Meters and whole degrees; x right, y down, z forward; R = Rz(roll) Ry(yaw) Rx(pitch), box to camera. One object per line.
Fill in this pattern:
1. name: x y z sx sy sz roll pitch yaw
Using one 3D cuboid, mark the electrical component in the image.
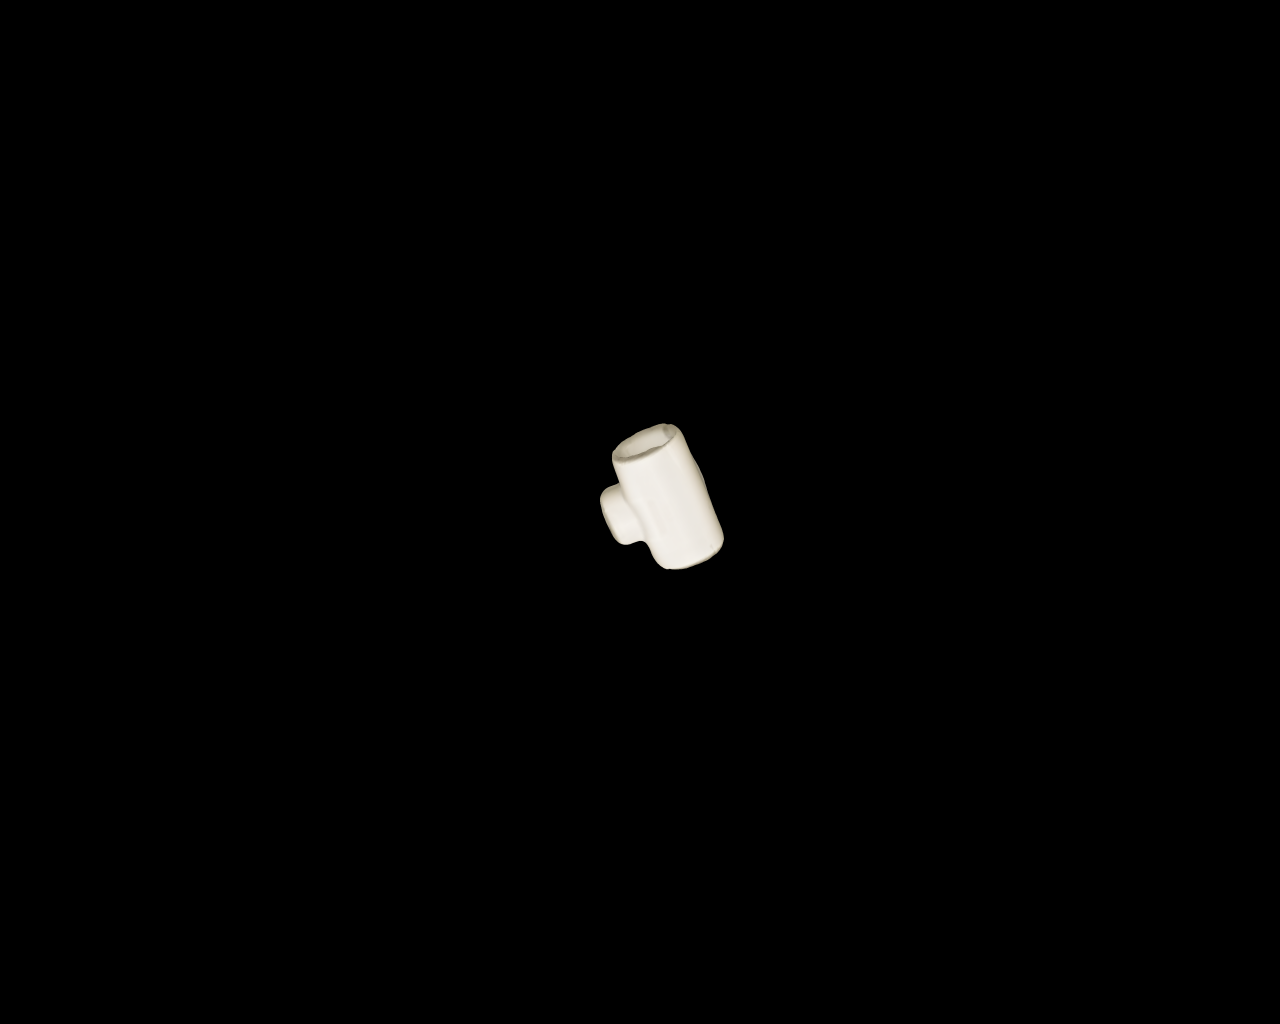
1. electrical component: 0.001 -0.003 0.650 0.079 0.077 0.043 -20 24 9
